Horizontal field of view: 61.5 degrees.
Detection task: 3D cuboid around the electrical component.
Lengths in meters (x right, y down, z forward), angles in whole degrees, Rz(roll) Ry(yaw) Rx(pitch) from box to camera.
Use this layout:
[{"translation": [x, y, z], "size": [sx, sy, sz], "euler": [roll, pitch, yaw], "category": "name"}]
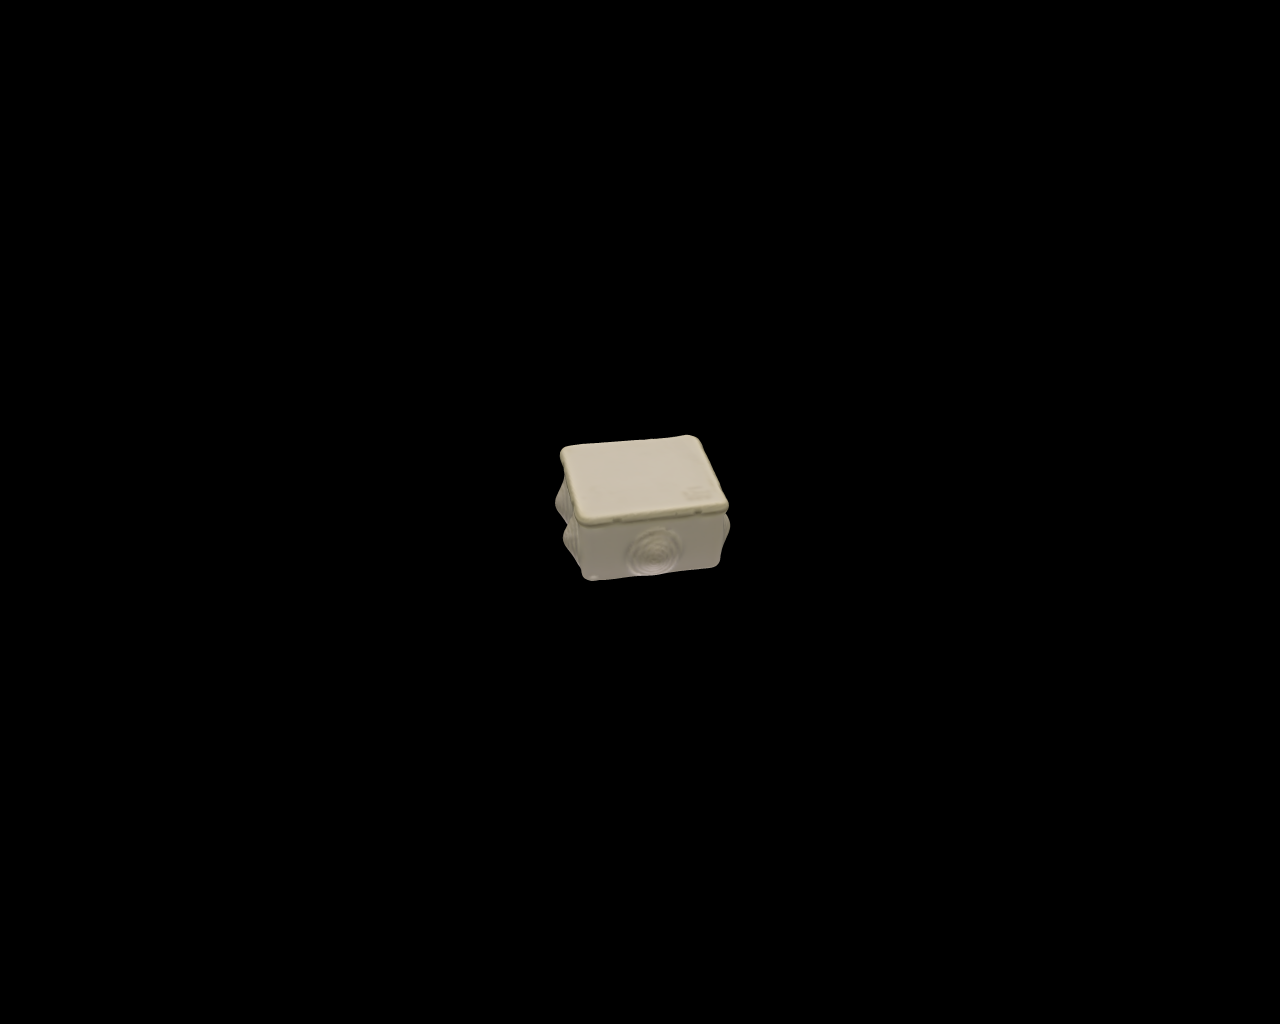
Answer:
[{"translation": [0.001, -0.003, 0.650], "size": [0.100, 0.048, 0.100], "euler": [-6, 33, -9], "category": "electrical component"}]
